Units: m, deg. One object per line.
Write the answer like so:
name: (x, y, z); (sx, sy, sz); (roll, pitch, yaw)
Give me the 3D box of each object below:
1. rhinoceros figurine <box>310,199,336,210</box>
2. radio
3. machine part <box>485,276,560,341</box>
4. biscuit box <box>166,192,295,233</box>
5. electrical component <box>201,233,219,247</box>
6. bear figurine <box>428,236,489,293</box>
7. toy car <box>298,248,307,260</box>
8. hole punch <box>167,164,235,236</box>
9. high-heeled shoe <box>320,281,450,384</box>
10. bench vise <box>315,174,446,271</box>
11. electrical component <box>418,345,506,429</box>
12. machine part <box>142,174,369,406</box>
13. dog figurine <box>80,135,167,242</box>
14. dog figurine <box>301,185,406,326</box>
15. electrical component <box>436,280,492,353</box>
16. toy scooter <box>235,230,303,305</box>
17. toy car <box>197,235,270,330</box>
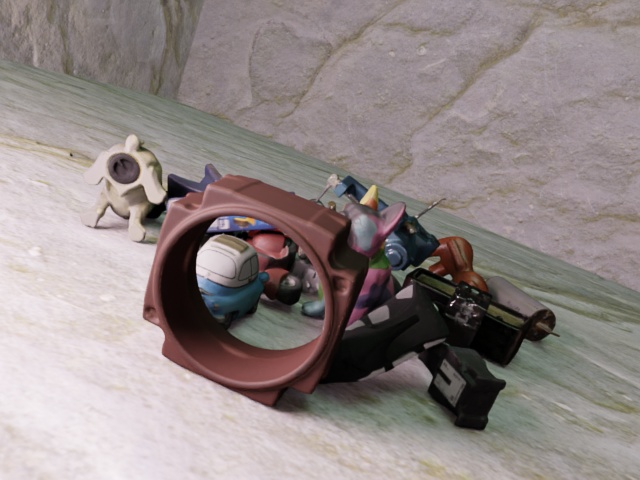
rhinoceros figurine: (0.002, -0.027, 1.162); (0.073, 0.111, 0.190); (-12, 37, -13)
radio: (0.254, 0.131, 0.968); (0.230, 0.073, 0.131); (24, 13, 22)
machine part: (0.422, 0.144, 1.160); (0.079, 0.079, 0.243); (15, 15, -22)
biscuit box: (-0.139, -0.044, 0.864); (0.203, 0.059, 0.063); (-3, 5, -7)
electrical component: (-0.194, 0.014, 0.850); (0.078, 0.045, 0.102); (-5, 2, 20)
bear figurine: (0.298, 0.085, 1.190); (0.120, 0.132, 0.196); (52, 27, -35)
toy car: (-0.002, -0.003, 0.945); (0.089, 0.053, 0.202); (17, 17, -15)
hole punch: (-0.209, -0.060, 0.949); (0.092, 0.142, 0.116); (-16, 42, -31)
high-heeled shoe: (0.081, 0.126, 0.694); (0.086, 0.145, 0.248); (59, 14, 13)
bench vise: (0.115, -0.043, 1.001); (0.240, 0.129, 0.224); (42, 36, 0)
electrical component: (0.173, 0.175, 0.686); (0.048, 0.074, 0.119); (14, 12, -22)
machine part: (-0.067, 0.050, 0.545); (0.201, 0.201, 0.087); (23, 17, 8)
dog figurine: (-0.302, -0.104, 0.894); (0.121, 0.172, 0.191); (29, 19, -12)
dog figurine: (0.075, 0.037, 0.773); (0.191, 0.219, 0.109); (11, 19, -31)
electrical component: (0.217, 0.129, 0.837); (0.058, 0.114, 0.134); (29, 15, 15)
toy scooter: (-0.101, 0.032, 0.841); (0.135, 0.075, 0.184); (15, 22, -15)
toy car: (-0.130, 0.045, 0.693); (0.109, 0.102, 0.161); (22, 12, 8)
